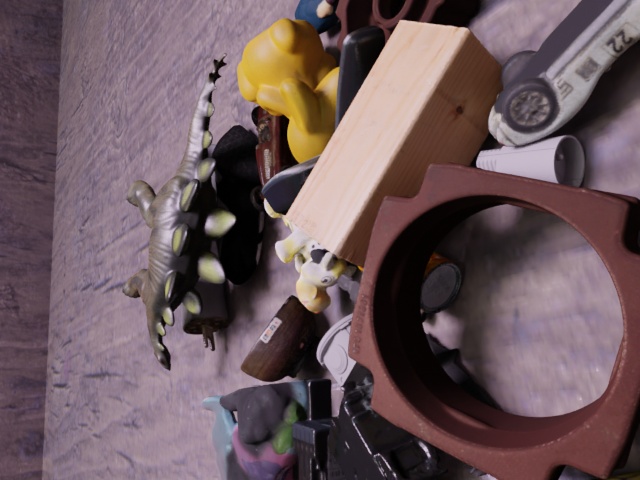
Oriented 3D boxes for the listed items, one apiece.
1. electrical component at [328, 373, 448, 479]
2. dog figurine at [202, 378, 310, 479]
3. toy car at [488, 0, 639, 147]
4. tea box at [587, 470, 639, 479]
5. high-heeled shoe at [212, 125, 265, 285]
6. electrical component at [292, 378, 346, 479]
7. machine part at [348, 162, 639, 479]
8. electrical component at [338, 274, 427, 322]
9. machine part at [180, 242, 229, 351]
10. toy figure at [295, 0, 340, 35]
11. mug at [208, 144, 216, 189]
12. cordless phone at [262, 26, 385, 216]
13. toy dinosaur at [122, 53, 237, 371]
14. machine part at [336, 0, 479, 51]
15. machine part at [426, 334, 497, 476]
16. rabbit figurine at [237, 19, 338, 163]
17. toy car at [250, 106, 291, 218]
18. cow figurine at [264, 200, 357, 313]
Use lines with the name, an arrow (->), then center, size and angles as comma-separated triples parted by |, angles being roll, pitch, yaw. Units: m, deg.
electrical component -> 0.058, 0.211, 0.508 | 0.115, 0.058, 0.134 | -124, 29, -46
dog figurine -> -0.065, 0.293, 0.664 | 0.191, 0.108, 0.219 | -28, 67, 46
toy car -> 0.198, -0.147, 0.383 | 0.201, 0.056, 0.073 | -50, 13, 39
tea box -> 0.196, 0.240, 0.331 | 0.098, 0.068, 0.170 | -42, 53, 43
high-heeled shoe -> -0.125, -0.055, 0.849 | 0.145, 0.086, 0.249 | 96, 173, -51
electrical component -> 0.011, 0.216, 0.593 | 0.048, 0.075, 0.119 | -10, 74, 55
machine part -> 0.132, 0.054, 0.391 | 0.201, 0.087, 0.201 | 18, 102, 36
electrical component -> 0.063, 0.059, 0.548 | 0.094, 0.063, 0.021 | 33, 112, 51
machine part -> -0.204, 0.069, 0.911 | 0.079, 0.079, 0.243 | -41, 53, 44
toy figure -> 0.029, -0.319, 0.660 | 0.154, 0.058, 0.064 | -35, 63, 41
mug -> -0.196, -0.107, 0.926 | 0.110, 0.081, 0.107 | 56, 138, 42
cordless phone -> 0.014, -0.110, 0.538 | 0.089, 0.146, 0.184 | 43, 147, 36
toy dinosaur -> -0.199, -0.026, 0.782 | 0.199, 0.105, 0.470 | 18, 104, 49
machine part -> 0.089, -0.251, 0.566 | 0.179, 0.056, 0.179 | -9, 79, 54
machine part -> 0.118, 0.147, 0.484 | 0.139, 0.039, 0.084 | 40, 109, 52
rabbit figurine -> -0.014, -0.172, 0.656 | 0.162, 0.122, 0.173 | -179, 72, -71
toy car -> -0.067, -0.132, 0.762 | 0.089, 0.053, 0.202 | -23, 60, 48
cow figurine -> 0.000, 0.000, 0.642 | 0.098, 0.068, 0.167 | -28, 60, 17
